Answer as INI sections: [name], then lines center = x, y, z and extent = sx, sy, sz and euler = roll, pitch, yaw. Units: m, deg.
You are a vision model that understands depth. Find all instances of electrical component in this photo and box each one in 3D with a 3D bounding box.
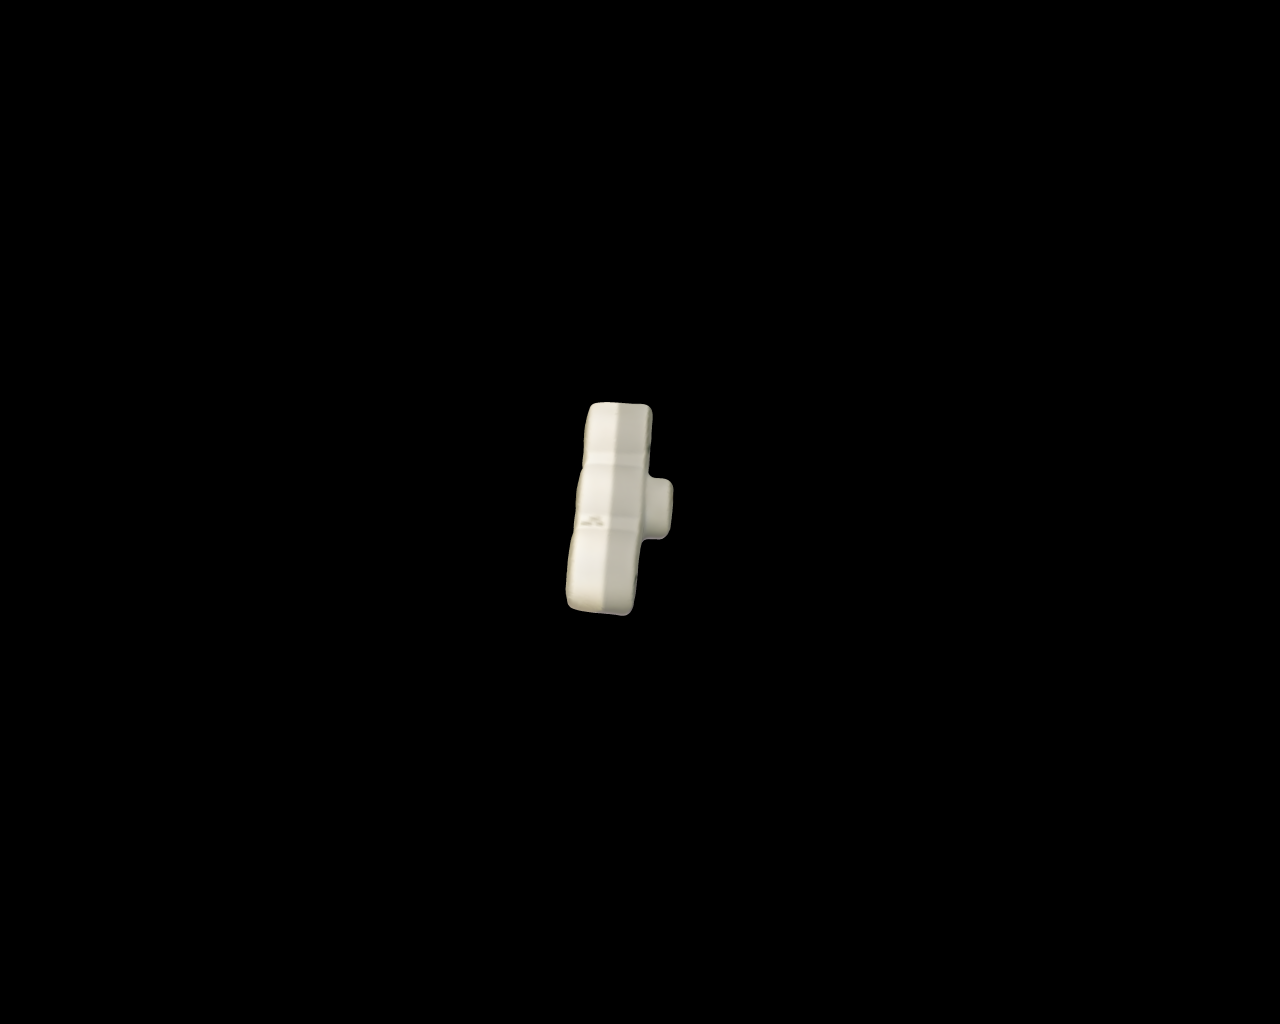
[electrical component]
center = 0.001, -0.003, 0.650
extent = 0.074, 0.138, 0.052
euler = 4, -28, 2
